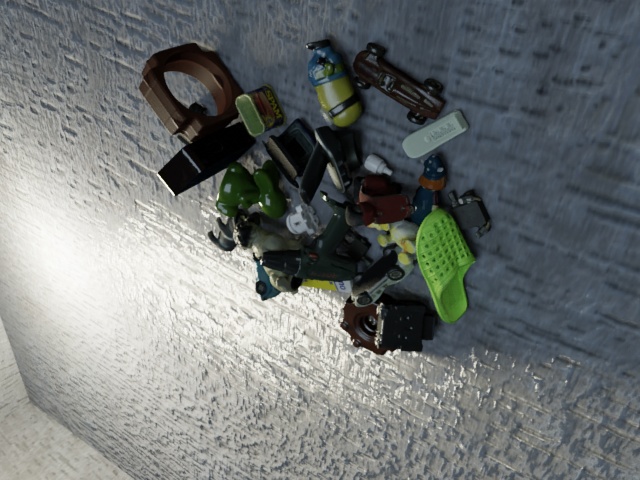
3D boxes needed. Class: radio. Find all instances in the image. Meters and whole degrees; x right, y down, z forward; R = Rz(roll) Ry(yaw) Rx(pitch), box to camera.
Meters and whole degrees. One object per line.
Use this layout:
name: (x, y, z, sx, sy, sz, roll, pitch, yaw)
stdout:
radio: (-0.268, -0.199, 1.293, 0.131, 0.229, 0.073, -32, 98, 40)

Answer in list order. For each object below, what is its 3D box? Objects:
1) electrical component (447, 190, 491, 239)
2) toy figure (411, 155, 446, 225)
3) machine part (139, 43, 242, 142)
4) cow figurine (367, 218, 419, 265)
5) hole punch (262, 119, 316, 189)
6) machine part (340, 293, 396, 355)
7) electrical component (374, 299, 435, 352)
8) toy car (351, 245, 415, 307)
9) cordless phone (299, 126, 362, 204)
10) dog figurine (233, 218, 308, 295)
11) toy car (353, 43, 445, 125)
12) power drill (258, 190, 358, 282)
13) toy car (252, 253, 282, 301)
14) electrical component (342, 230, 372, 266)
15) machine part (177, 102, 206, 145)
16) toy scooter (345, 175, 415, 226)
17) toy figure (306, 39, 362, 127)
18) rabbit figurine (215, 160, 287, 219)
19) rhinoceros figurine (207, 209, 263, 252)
electrical component: (0.304, -0.053, 1.082, 0.078, 0.045, 0.102, -11, 109, 38)
toy figure: (0.224, -0.104, 1.104, 0.064, 0.058, 0.154, 21, 122, 18)
machine part: (-0.297, -0.341, 1.247, 0.087, 0.201, 0.201, -31, 96, 45)
cow figurine: (0.173, -0.026, 1.174, 0.167, 0.098, 0.068, 45, 142, 32)
hole punch: (-0.061, -0.205, 1.247, 0.142, 0.092, 0.116, 50, 163, -3)
machine part: (0.134, 0.206, 1.353, 0.180, 0.056, 0.179, 17, 123, 27)
electrical component: (0.199, 0.198, 1.254, 0.134, 0.058, 0.114, 2, 98, -4)
toy car: (0.141, 0.085, 1.253, 0.056, 0.073, 0.201, 20, 134, -29)
cordless phone: (0.013, -0.133, 1.136, 0.089, 0.184, 0.146, 11, 150, 23)
dog figurine: (-0.132, 0.043, 1.362, 0.191, 0.121, 0.172, 18, 115, 35)
toy car: (0.148, -0.302, 1.048, 0.202, 0.053, 0.089, 39, 129, 13)
power drill: (-0.003, -0.004, 1.225, 0.232, 0.086, 0.207, 18, 97, -20)
toy car: (-0.119, 0.080, 1.444, 0.103, 0.109, 0.161, -3, 98, 11)
electrical component: (0.094, 0.019, 1.295, 0.094, 0.021, 0.063, 41, 132, 10)
machine part: (-0.338, -0.299, 1.417, 0.084, 0.039, 0.138, 47, 135, 12)
toy scooter: (0.131, -0.082, 1.121, 0.135, 0.184, 0.075, -2, 121, 14)
toy figure: (0.028, -0.320, 1.106, 0.089, 0.082, 0.180, -2, 112, 39)
rabbit figurine: (-0.156, -0.126, 1.355, 0.170, 0.121, 0.159, 24, 122, 1)
rhinoceros figurine: (-0.232, -0.026, 1.473, 0.112, 0.073, 0.190, 54, 134, 0)
